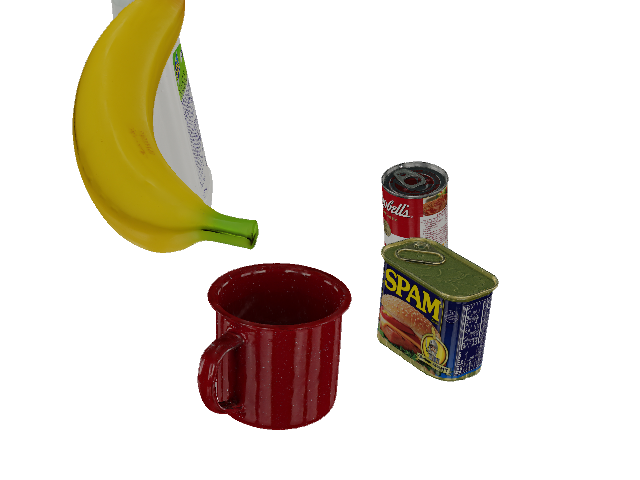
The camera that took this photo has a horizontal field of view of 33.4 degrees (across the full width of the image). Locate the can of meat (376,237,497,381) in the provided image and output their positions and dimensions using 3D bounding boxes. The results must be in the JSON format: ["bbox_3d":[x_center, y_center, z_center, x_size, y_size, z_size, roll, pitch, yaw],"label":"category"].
[{"bbox_3d":[0.093,0.057,0.880,0.057,0.084,0.102,-16,32,-34],"label":"can of meat"}]

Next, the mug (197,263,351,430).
[{"bbox_3d":[-0.035,0.075,0.697,0.093,0.081,0.117,19,29,32],"label":"mug"}]

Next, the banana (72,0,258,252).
[{"bbox_3d":[-0.084,-0.058,0.507,0.069,0.198,0.037,-6,-43,-16],"label":"banana"}]

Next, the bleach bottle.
[{"bbox_3d":[-0.145,-0.135,0.954,0.068,0.251,0.102,-6,37,-2],"label":"bleach bottle"}]

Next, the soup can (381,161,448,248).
[{"bbox_3d":[0.099,-0.021,1.106,0.068,0.102,0.068,-3,34,2],"label":"soup can"}]
